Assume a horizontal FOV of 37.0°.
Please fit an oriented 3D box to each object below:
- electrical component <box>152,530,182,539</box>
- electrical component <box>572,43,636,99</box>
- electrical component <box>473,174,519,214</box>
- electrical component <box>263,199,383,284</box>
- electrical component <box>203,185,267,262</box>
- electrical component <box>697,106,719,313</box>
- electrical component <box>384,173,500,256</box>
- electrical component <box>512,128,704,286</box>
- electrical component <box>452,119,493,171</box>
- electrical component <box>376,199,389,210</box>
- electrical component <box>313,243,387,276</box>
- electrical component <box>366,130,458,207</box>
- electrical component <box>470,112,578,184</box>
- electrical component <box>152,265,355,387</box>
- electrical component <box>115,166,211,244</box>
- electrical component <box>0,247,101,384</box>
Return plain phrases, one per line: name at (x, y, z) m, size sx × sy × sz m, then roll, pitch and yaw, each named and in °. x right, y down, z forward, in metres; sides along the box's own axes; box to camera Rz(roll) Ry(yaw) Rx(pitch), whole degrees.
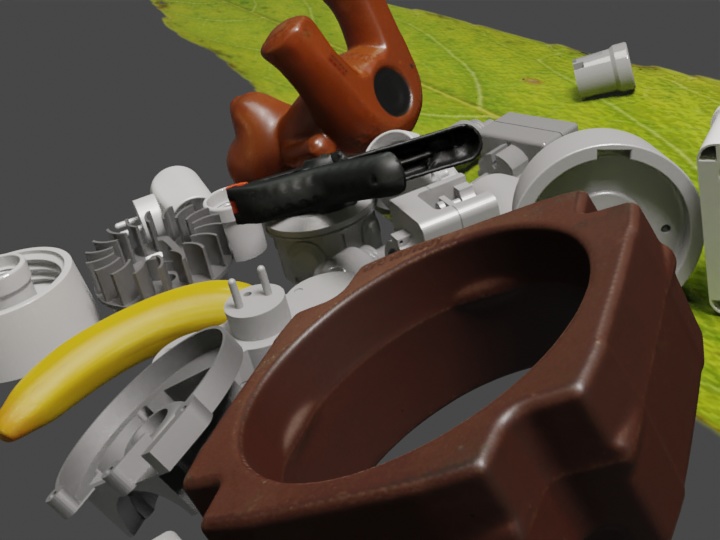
electrical component at (-0.090, 0.163, 0.442) m, size 0.100 × 0.048 × 0.100 m, roll -27°, pitch 31°, yaw -24°
electrical component at (0.207, -0.167, 0.911) m, size 0.046 × 0.040 × 0.040 m, roll -13°, pitch 28°, yaw 16°
electrical component at (0.117, -0.034, 0.706) m, size 0.079 × 0.044 × 0.077 m, roll -17°, pitch 28°, yaw -5°
electrical component at (-0.024, -0.029, 0.752) m, size 0.080 × 0.051 × 0.080 m, roll -11°, pitch 28°, yaw 6°
electrical component at (-0.091, -0.034, 0.798) m, size 0.040 × 0.046 × 0.040 m, roll -11°, pitch 29°, yaw 6°
electrical component at (0.230, -0.033, 0.580) m, size 0.078 × 0.113 × 0.057 m, roll 5°, pitch 37°, yaw 31°
electrical component at (0.051, -0.001, 0.628) m, size 0.056 × 0.089 × 0.050 m, roll -22°, pitch 29°, yaw -13°
electrical component at (0.140, -0.030, 0.628) m, size 0.108 × 0.108 × 0.060 m, roll -10°, pitch 23°, yaw 7°
electrical component at (0.087, -0.103, 0.854) m, size 0.035 × 0.035 × 0.061 m, roll 15°, pitch 38°, yaw 42°
electrical component at (0.026, -0.076, 0.822) m, size 0.045 × 0.045 × 0.055 m, roll -9°, pitch 29°, yaw 10°
electrical component at (0.000, 0.000, 0.708) m, size 0.035 × 0.035 × 0.061 m, roll 16°, pitch 37°, yaw 43°
electrical component at (0.043, -0.048, 0.743) m, size 0.044 × 0.077 × 0.079 m, roll -24°, pitch 63°, yaw 23°
electrical component at (0.111, -0.074, 0.777) m, size 0.077 × 0.047 × 0.066 m, roll -33°, pitch 34°, yaw -31°
electrical component at (-0.058, 0.033, 0.633) m, size 0.138 × 0.073 × 0.052 m, roll -25°, pitch 30°, yaw -19°
electrical component at (-0.153, -0.043, 0.845) m, size 0.079 × 0.044 × 0.077 m, roll -21°, pitch 29°, yaw -13°
electrical component at (-0.242, 0.024, 0.748) m, size 0.108 × 0.060 × 0.108 m, roll -11°, pitch 28°, yaw 6°
